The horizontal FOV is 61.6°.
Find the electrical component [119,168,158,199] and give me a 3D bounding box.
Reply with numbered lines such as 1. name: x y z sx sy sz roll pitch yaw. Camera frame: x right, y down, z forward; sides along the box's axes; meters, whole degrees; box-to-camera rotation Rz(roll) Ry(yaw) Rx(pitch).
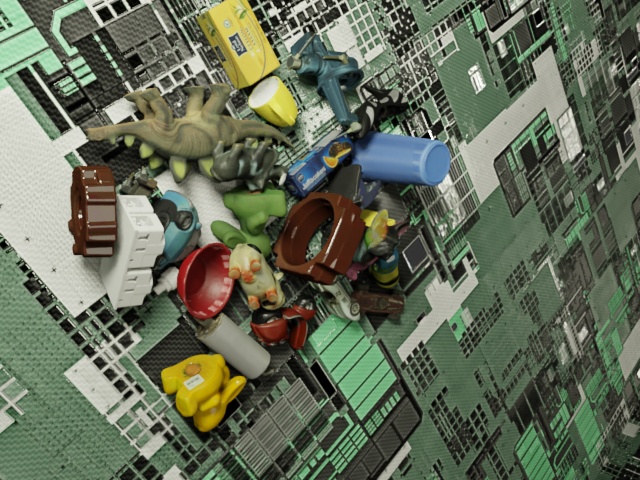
1. electrical component: -0.356 -0.096 1.036 0.045 0.102 0.078 43 60 -27

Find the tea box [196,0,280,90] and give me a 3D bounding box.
1. tea box: -0.173 -0.423 1.151 0.098 0.068 0.169 -44 119 -25

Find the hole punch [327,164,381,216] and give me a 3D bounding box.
1. hole punch: 0.081 -0.113 1.337 0.092 0.142 0.116 29 66 -39

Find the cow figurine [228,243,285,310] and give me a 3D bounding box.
1. cow figurine: -0.135 0.085 1.175 0.085 0.127 0.194 -22 130 6

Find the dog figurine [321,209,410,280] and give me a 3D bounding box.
1. dog figurine: 0.108 -0.010 1.277 0.108 0.219 0.192 26 40 -29

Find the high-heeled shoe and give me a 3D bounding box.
1. high-heeled shoe: 0.159 -0.308 1.364 0.145 0.086 0.249 26 50 -16

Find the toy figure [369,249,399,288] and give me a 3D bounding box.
1. toy figure: 0.167 0.062 1.403 0.082 0.180 0.089 -11 62 -2

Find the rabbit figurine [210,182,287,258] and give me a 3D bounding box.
1. rabbit figurine: -0.150 -0.028 1.184 0.159 0.121 0.170 -15 119 -30

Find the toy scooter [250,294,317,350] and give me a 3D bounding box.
1. toy scooter: -0.083 0.212 1.281 0.184 0.075 0.135 -12 110 -36

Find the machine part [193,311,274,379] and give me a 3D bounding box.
1. machine part: -0.192 0.236 1.200 0.243 0.079 0.079 48 67 -31

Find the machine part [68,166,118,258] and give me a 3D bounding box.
1. machine part: -0.407 -0.051 0.957 0.056 0.179 0.179 -2 96 -34

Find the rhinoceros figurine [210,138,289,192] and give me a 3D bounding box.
1. rhinoceros figurine: -0.139 -0.154 1.115 0.190 0.073 0.112 -6 106 -51

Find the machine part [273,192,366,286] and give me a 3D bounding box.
1. machine part: -0.003 -0.004 1.237 0.087 0.201 0.201 29 77 -37

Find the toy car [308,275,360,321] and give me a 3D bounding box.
1. toy car: 0.033 0.135 1.356 0.056 0.074 0.201 -49 120 -26

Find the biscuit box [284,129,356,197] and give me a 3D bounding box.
1. biscuit box: -0.004 -0.187 1.304 0.203 0.059 0.062 -45 119 -24

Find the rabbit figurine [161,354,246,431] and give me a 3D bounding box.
1. rabbit figurine: -0.249 0.332 1.166 0.162 0.122 0.173 -33 128 -39

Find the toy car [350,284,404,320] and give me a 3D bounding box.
1. toy car: 0.164 0.172 1.472 0.202 0.053 0.089 12 84 -35

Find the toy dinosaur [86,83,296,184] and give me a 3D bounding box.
1. toy dinosaur: -0.238 -0.219 1.110 0.471 0.105 0.198 -15 111 -36

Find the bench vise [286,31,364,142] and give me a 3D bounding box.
1. bench vise: 0.029 -0.362 1.254 0.223 0.129 0.240 -10 77 -57

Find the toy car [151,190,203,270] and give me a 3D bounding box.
1. toy car: -0.294 -0.011 1.086 0.102 0.109 0.161 30 86 -53
